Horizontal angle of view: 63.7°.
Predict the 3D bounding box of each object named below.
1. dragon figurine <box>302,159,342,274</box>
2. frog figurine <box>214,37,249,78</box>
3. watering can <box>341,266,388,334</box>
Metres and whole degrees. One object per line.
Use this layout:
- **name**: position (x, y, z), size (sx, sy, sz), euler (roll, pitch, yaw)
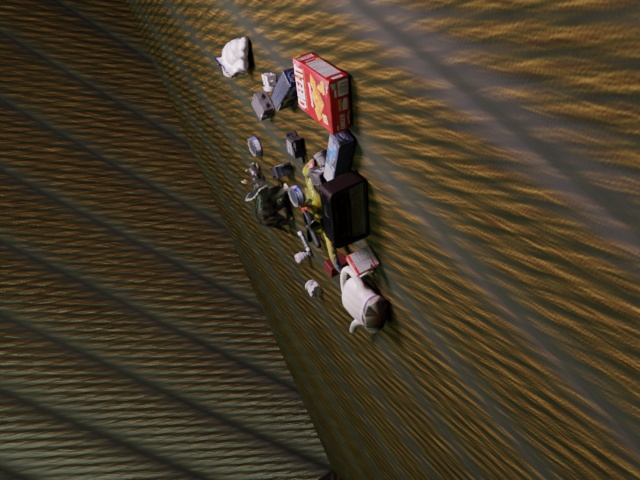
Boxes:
- **dragon figurine**: position (0.006, -0.095, 1.879), size (0.247, 0.122, 0.402), euler (-115, 12, -63)
- **frog figurine**: position (-0.312, -0.714, 1.974), size (0.157, 0.122, 0.140), euler (-45, 56, 31)
- **watering can**: position (0.151, 0.252, 1.841), size (0.227, 0.105, 0.340), euler (39, 147, 50)
